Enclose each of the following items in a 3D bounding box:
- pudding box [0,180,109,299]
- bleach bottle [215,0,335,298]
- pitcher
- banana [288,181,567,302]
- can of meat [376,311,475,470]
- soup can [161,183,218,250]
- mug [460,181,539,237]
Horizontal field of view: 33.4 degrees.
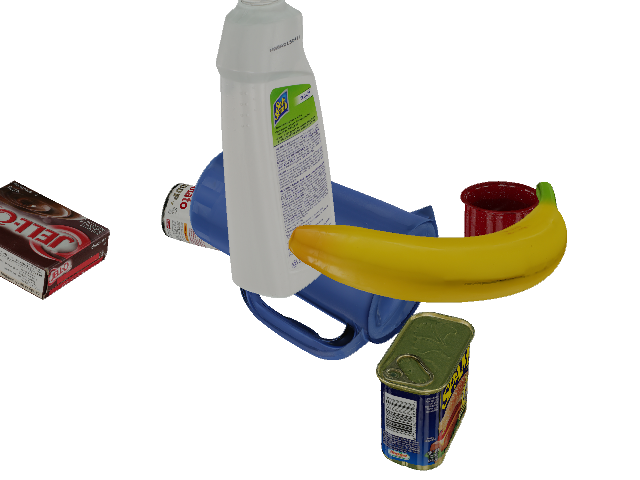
[{"bbox_3d":[-0.258,-0.002,0.943,0.113,0.039,0.089,24,31,16],"label":"pudding box"},{"bbox_3d":[-0.033,-0.085,0.821,0.068,0.251,0.102,15,34,28],"label":"bleach bottle"},{"bbox_3d":[-0.016,0.004,1.076,0.243,0.145,0.149,26,27,25],"label":"pitcher"},{"bbox_3d":[0.078,0.007,0.616,0.197,0.037,0.070,-9,40,-33],"label":"banana"},{"bbox_3d":[0.085,0.121,0.857,0.057,0.084,0.102,11,33,21],"label":"can of meat"},{"bbox_3d":[-0.126,-0.025,1.251,0.102,0.068,0.068,14,4,18],"label":"soup can"},{"bbox_3d":[0.217,-0.019,1.249,0.093,0.081,0.117,20,33,38],"label":"mug"}]
